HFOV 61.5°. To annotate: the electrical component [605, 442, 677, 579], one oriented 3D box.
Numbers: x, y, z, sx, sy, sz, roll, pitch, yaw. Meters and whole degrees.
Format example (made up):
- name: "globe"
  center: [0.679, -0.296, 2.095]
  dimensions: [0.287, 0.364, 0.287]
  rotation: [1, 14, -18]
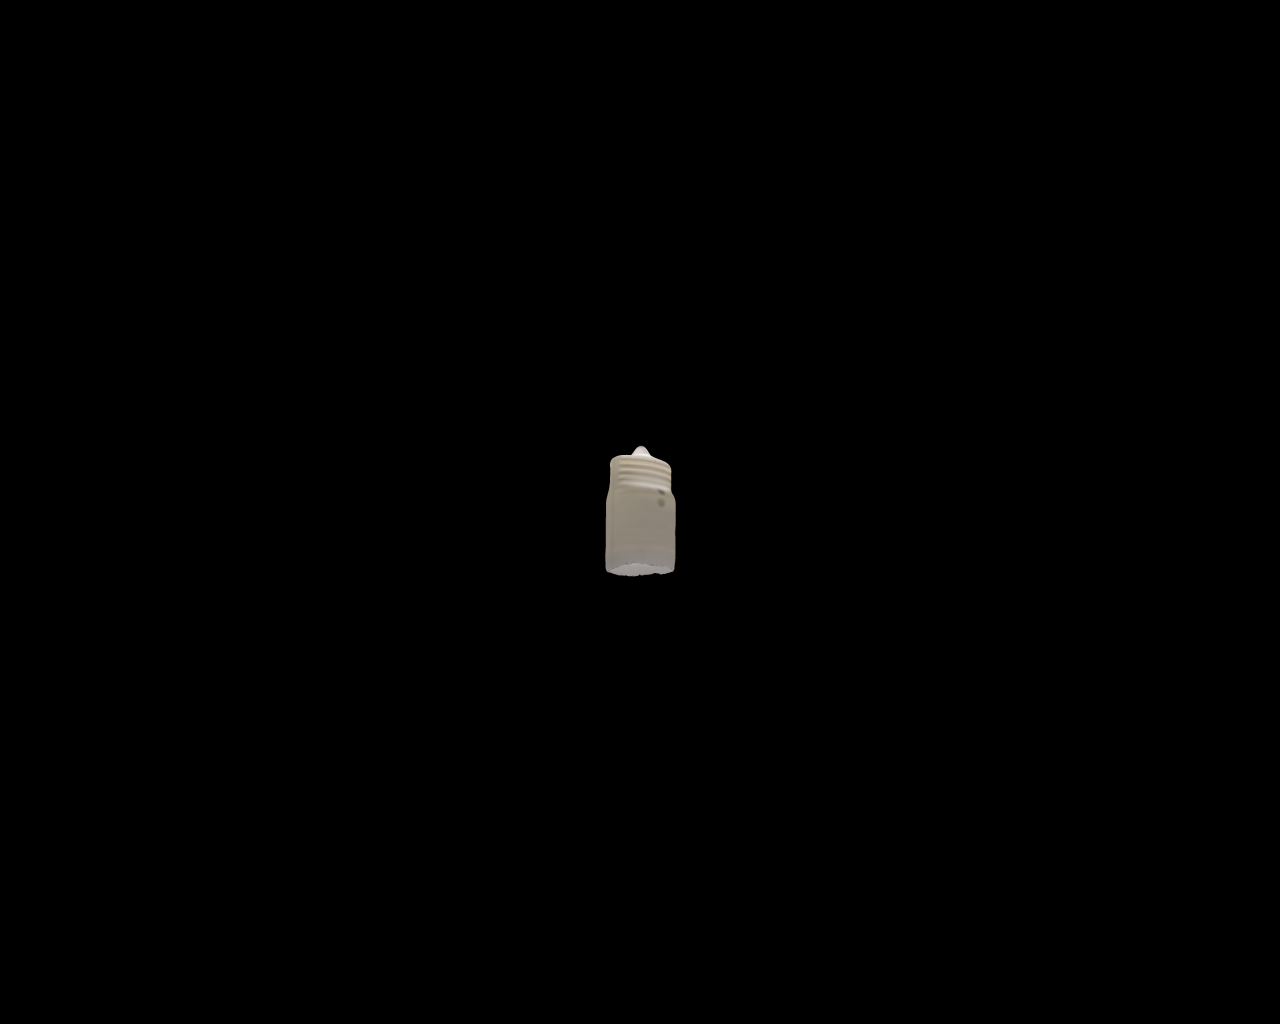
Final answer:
- name: "electrical component"
  center: [0.001, -0.003, 0.650]
  dimensions: [0.043, 0.081, 0.043]
  rotation: [0, -13, 0]
